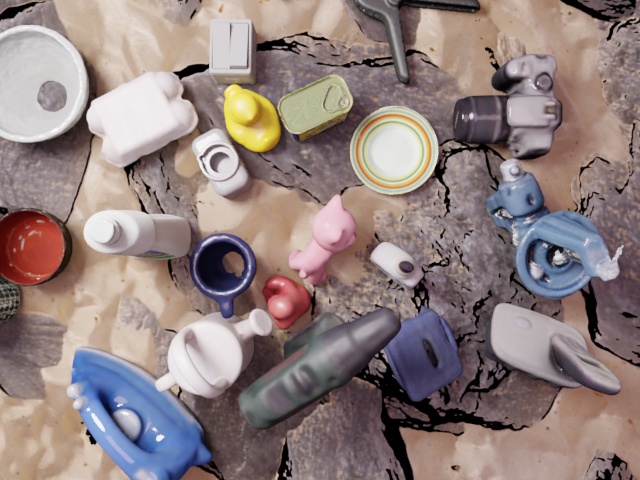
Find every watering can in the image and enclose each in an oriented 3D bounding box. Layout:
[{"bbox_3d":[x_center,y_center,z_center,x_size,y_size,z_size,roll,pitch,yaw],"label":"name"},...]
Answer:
[{"bbox_3d":[-0.146,0.150,0.769,0.101,0.194,0.173,35,89,1],"label":"watering can"}]

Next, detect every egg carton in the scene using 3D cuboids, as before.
[{"bbox_3d":[-0.260,-0.178,0.838,0.150,0.069,0.107,-28,89,0],"label":"egg carton"}]

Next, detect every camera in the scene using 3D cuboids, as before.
[{"bbox_3d":[0.265,-0.191,0.820,0.137,0.101,0.143,-1,89,1],"label":"camera"}]

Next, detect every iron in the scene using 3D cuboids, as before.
[{"bbox_3d":[-0.277,0.254,0.794,0.118,0.141,0.258,-45,89,0],"label":"iron"}]

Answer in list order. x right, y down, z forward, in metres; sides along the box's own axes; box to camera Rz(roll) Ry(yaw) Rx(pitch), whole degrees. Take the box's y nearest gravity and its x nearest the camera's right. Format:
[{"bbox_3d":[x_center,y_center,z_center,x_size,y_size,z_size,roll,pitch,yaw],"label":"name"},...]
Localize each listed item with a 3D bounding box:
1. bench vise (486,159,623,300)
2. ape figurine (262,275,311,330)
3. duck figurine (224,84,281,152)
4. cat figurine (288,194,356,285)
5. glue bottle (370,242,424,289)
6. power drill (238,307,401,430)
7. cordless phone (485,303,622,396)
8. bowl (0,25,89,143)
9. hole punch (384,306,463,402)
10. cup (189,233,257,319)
[{"bbox_3d":[0.296,-0.006,0.756,0.207,0.219,0.121,44,90,1],"label":"bench vise"},{"bbox_3d":[-0.051,0.091,0.820,0.076,0.092,0.078,6,89,1],"label":"ape figurine"},{"bbox_3d":[-0.102,-0.179,0.829,0.077,0.086,0.104,-35,89,0],"label":"duck figurine"},{"bbox_3d":[0.007,0.003,0.809,0.067,0.117,0.128,35,89,1],"label":"cat figurine"},{"bbox_3d":[0.110,0.036,0.780,0.078,0.173,0.037,40,90,1],"label":"glue bottle"},{"bbox_3d":[0.001,0.155,0.761,0.229,0.208,0.075,-37,88,0],"label":"power drill"},{"bbox_3d":[0.309,0.151,0.771,0.147,0.185,0.094,18,89,1],"label":"cordless phone"},{"bbox_3d":[-0.409,-0.219,0.837,0.167,0.074,0.167,0,89,0],"label":"bowl"},{"bbox_3d":[0.147,0.160,0.818,0.101,0.091,0.109,-25,89,0],"label":"hole punch"},{"bbox_3d":[-0.130,0.050,0.820,0.091,0.095,0.118,-6,89,0],"label":"cup"}]
